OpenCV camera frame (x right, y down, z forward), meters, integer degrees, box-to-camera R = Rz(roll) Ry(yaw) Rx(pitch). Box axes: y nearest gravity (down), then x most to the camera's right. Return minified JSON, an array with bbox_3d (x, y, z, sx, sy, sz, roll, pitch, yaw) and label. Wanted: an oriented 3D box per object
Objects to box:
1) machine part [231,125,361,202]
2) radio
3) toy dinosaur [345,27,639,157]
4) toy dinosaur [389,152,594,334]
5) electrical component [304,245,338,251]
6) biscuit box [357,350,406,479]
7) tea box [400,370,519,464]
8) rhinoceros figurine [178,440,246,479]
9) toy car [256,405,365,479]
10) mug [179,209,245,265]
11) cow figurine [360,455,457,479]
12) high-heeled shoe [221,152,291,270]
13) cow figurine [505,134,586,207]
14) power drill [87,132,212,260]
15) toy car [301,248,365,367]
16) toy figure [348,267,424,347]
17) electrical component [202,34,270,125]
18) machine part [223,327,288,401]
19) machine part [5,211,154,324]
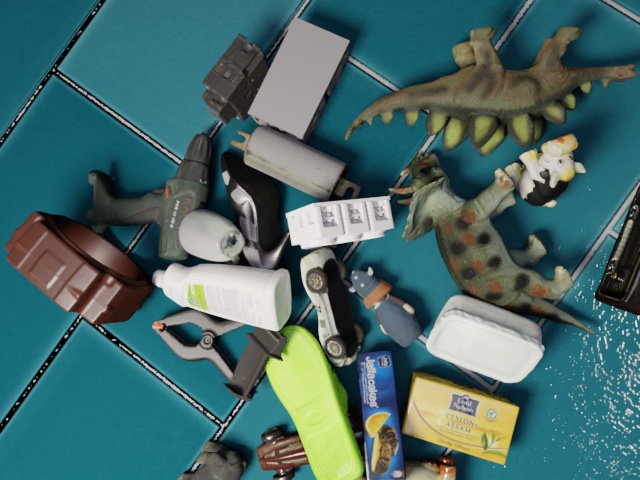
[{"bbox_3d":[-0.042,-0.132,0.933,0.243,0.079,0.079,25,89,8],"label":"machine part"},{"bbox_3d":[0.523,0.007,0.840,0.073,0.131,0.229,24,89,7],"label":"radio"},{"bbox_3d":[0.276,-0.245,0.899,0.472,0.105,0.198,-1,89,10],"label":"toy dinosaur"},{"bbox_3d":[0.268,0.025,0.878,0.192,0.131,0.404,-31,88,15],"label":"toy dinosaur"},{"bbox_3d":[-0.002,-0.003,0.947,0.063,0.021,0.094,-5,86,5],"label":"electrical component"},{"bbox_3d":[0.097,0.282,0.861,0.059,0.062,0.203,-6,61,5],"label":"biscuit box"},{"bbox_3d":[0.225,0.287,0.881,0.170,0.068,0.098,14,88,7],"label":"tea box"},{"bbox_3d":[-0.197,0.439,0.915,0.112,0.073,0.190,30,88,-4],"label":"rhinoceros figurine"},{"bbox_3d":[-0.010,0.348,0.909,0.202,0.053,0.089,-16,88,3],"label":"toy car"},{"bbox_3d":[-0.172,0.006,0.906,0.081,0.107,0.109,-43,124,-25],"label":"mug"},{"bbox_3d":[0.123,0.416,0.878,0.195,0.085,0.127,1,80,5],"label":"cow figurine"},{"bbox_3d":[-0.129,-0.031,0.955,0.249,0.086,0.145,54,129,27],"label":"high-heeled shoe"},{"bbox_3d":[0.360,-0.103,0.846,0.068,0.167,0.098,-21,83,-1],"label":"cow figurine"},{"bbox_3d":[-0.300,-0.083,0.960,0.207,0.086,0.232,4,89,-2],"label":"power drill"},{"bbox_3d":[0.021,0.112,0.896,0.056,0.073,0.201,-9,100,37],"label":"toy car"},{"bbox_3d":[0.109,0.110,0.912,0.064,0.057,0.154,-38,78,-5],"label":"toy figure"},{"bbox_3d":[-0.144,-0.268,0.933,0.058,0.115,0.134,36,90,11],"label":"electrical component"},{"bbox_3d":[-0.107,0.203,0.897,0.084,0.039,0.139,36,98,39],"label":"machine part"},{"bbox_3d":[-0.391,0.045,0.892,0.201,0.201,0.087,38,86,7],"label":"machine part"}]
